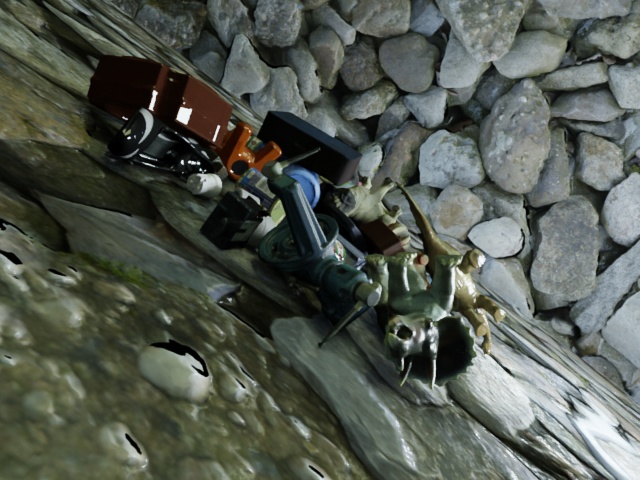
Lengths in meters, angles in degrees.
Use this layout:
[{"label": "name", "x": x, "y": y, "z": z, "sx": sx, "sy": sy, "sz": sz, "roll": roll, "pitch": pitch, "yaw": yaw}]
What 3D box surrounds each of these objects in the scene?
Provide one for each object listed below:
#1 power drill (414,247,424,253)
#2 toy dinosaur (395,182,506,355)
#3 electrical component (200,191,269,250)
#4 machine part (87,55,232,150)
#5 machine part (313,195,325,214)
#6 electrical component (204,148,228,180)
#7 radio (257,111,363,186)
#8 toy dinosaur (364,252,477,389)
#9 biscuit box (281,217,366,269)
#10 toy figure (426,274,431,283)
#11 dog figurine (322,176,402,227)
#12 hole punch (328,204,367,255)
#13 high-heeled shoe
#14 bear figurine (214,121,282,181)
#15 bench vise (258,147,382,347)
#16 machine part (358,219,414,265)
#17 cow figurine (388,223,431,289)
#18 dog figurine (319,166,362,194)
[{"label": "power drill", "x": 0.219, "y": 0.035, "z": 1.432, "sx": 0.207, "sy": 0.086, "sz": 0.232, "roll": 6, "pitch": 1, "yaw": 7}, {"label": "toy dinosaur", "x": 0.305, "y": 0.070, "z": 1.277, "sx": 0.470, "sy": 0.105, "sz": 0.199, "roll": 64, "pitch": -11, "yaw": -12}, {"label": "electrical component", "x": -0.127, "y": -0.025, "z": 0.749, "sx": 0.048, "sy": 0.075, "sz": 0.119, "roll": 41, "pitch": 15, "yaw": 14}, {"label": "machine part", "x": -0.270, "y": -0.234, "z": 0.921, "sx": 0.202, "sy": 0.087, "sz": 0.201, "roll": 17, "pitch": -3, "yaw": 24}, {"label": "machine part", "x": 0.001, "y": -0.060, "z": 1.296, "sx": 0.039, "sy": 0.084, "sz": 0.139, "roll": 57, "pitch": 10, "yaw": -36}, {"label": "electrical component", "x": -0.222, "y": -0.150, "z": 1.045, "sx": 0.102, "sy": 0.045, "sz": 0.078, "roll": 45, "pitch": -15, "yaw": 21}, {"label": "radio", "x": -0.019, "y": -0.217, "z": 1.249, "sx": 0.230, "sy": 0.073, "sz": 0.131, "roll": 33, "pitch": 20, "yaw": 9}, {"label": "toy dinosaur", "x": 0.140, "y": 0.115, "z": 0.861, "sx": 0.131, "sy": 0.192, "sz": 0.405, "roll": 0, "pitch": -1, "yaw": -3}, {"label": "biscuit box", "x": -0.002, "y": -0.003, "z": 1.069, "sx": 0.203, "sy": 0.059, "sz": 0.062, "roll": 42, "pitch": 13, "yaw": 20}, {"label": "toy figure", "x": 0.276, "y": 0.118, "z": 1.442, "sx": 0.154, "sy": 0.057, "sz": 0.064, "roll": 17, "pitch": 14, "yaw": -48}, {"label": "dog figurine", "x": 0.088, "y": -0.059, "z": 1.288, "sx": 0.121, "sy": 0.190, "sz": 0.172, "roll": -5, "pitch": -72, "yaw": 50}, {"label": "hole punch", "x": 0.049, "y": -0.005, "z": 1.172, "sx": 0.115, "sy": 0.092, "sz": 0.142, "roll": 32, "pitch": 8, "yaw": -43}, {"label": "high-heeled shoe", "x": -0.232, "y": -0.128, "z": 0.824, "sx": 0.145, "sy": 0.086, "sz": 0.249, "roll": 39, "pitch": 9, "yaw": -15}, {"label": "bear figurine", "x": -0.181, "y": -0.212, "z": 1.206, "sx": 0.120, "sy": 0.132, "sz": 0.196, "roll": 33, "pitch": 18, "yaw": -30}, {"label": "bench vise", "x": -0.015, "y": 0.004, "z": 0.736, "sx": 0.224, "sy": 0.129, "sz": 0.240, "roll": 41, "pitch": -24, "yaw": 56}, {"label": "machine part", "x": 0.145, "y": 0.040, "z": 1.171, "sx": 0.179, "sy": 0.056, "sz": 0.179, "roll": 57, "pitch": -10, "yaw": 16}, {"label": "cow figurine", "x": 0.200, "y": 0.044, "z": 1.277, "sx": 0.127, "sy": 0.085, "sz": 0.194, "roll": 41, "pitch": -24, "yaw": 60}, {"label": "dog figurine", "x": 0.035, "y": -0.154, "z": 1.451, "sx": 0.192, "sy": 0.108, "sz": 0.219, "roll": -6, "pitch": -26, "yaw": 30}]
